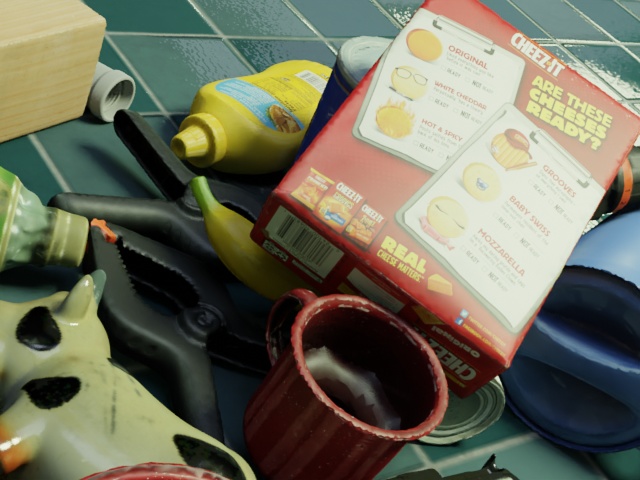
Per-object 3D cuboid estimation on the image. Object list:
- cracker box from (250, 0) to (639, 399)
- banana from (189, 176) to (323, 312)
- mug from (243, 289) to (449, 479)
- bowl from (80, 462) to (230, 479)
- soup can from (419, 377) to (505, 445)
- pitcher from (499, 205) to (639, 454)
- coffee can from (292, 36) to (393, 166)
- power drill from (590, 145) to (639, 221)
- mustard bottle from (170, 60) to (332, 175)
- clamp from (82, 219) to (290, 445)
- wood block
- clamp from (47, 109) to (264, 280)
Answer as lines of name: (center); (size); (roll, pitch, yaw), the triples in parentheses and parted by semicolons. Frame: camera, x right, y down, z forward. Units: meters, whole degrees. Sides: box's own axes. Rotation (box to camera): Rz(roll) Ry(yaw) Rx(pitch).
cracker box: (0.082, -0.037, 0.659); (0.164, 0.072, 0.213); (36, 59, 0)
banana: (-0.008, 0.017, 0.716); (0.197, 0.037, 0.069); (25, 59, -44)
mug: (0.003, 0.081, 0.585); (0.093, 0.082, 0.117); (-9, 54, -42)
bowl: (-0.061, 0.170, 0.422); (0.162, 0.055, 0.162); (5, 76, -20)
soup can: (0.075, 0.074, 0.700); (0.068, 0.069, 0.102); (10, 38, -21)
pitcher: (0.234, 0.054, 0.784); (0.145, 0.149, 0.242); (6, 20, 31)
coffee can: (0.037, -0.066, 0.799); (0.102, 0.140, 0.103); (16, 35, -12)
power drill: (0.169, -0.070, 0.835); (0.184, 0.057, 0.188); (-7, 24, -24)
mustard bottle: (-0.048, -0.095, 0.860); (0.096, 0.058, 0.191); (38, 36, 21)
clamp: (-0.077, 0.066, 0.643); (0.210, 0.036, 0.164); (38, 35, 12)
wood block: (-0.258, -0.118, 0.733); (0.091, 0.090, 0.205); (37, 36, 17)
clamp: (-0.094, -0.028, 0.754); (0.171, 0.039, 0.120); (23, 50, -12)
